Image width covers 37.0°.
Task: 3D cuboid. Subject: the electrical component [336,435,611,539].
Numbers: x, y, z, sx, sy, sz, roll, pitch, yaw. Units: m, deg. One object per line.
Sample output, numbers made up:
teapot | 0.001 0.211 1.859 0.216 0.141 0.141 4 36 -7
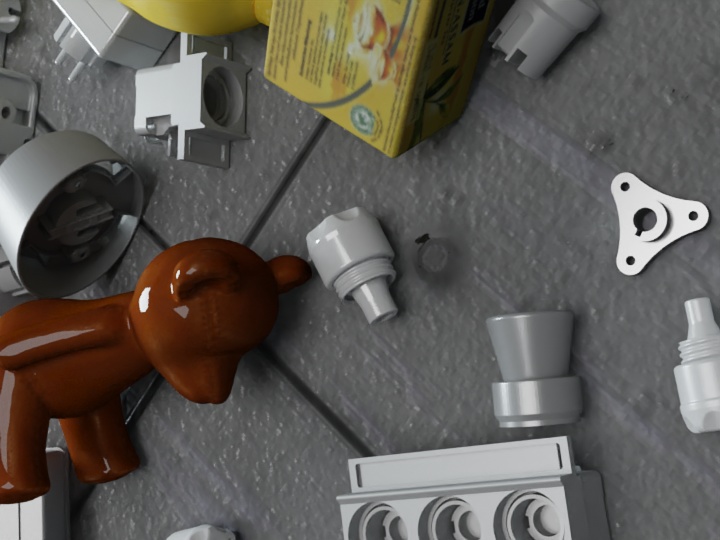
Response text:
electrical component | 0.058 0.128 0.541 0.121 0.063 0.078 -12 80 30

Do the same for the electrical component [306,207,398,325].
electrical component | 0.000 0.000 0.597 0.043 0.043 0.062 -35 71 24

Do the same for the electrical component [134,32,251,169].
electrical component | -0.106 -0.105 0.670 0.064 0.042 0.081 -1 85 33

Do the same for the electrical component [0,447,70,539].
electrical component | -0.250 0.174 0.704 0.109 0.056 0.108 -3 84 2

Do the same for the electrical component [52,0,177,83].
electrical component | -0.177 -0.160 0.714 0.075 0.047 0.083 -50 64 19

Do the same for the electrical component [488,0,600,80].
electrical component | 0.094 -0.127 0.553 0.040 0.040 0.046 51 117 24

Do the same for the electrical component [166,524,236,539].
electrical component | -0.105 0.179 0.648 0.062 0.043 0.043 -20 77 30

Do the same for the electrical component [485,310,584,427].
electrical component | 0.088 0.049 0.540 0.045 0.045 0.055 -8 83 31

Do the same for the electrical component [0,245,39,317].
electrical component | -0.240 0.000 0.740 0.076 0.047 0.083 -14 79 30

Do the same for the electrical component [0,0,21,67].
electrical component | -0.271 -0.187 0.772 0.076 0.047 0.083 5 89 31

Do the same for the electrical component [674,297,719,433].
electrical component | 0.163 0.044 0.500 0.035 0.035 0.061 -15 76 29

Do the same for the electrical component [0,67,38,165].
electrical component | -0.273 -0.095 0.763 0.059 0.054 0.095 8 91 31

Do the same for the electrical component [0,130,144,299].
electrical component | -0.184 -0.036 0.680 0.064 0.099 0.099 45 109 32
